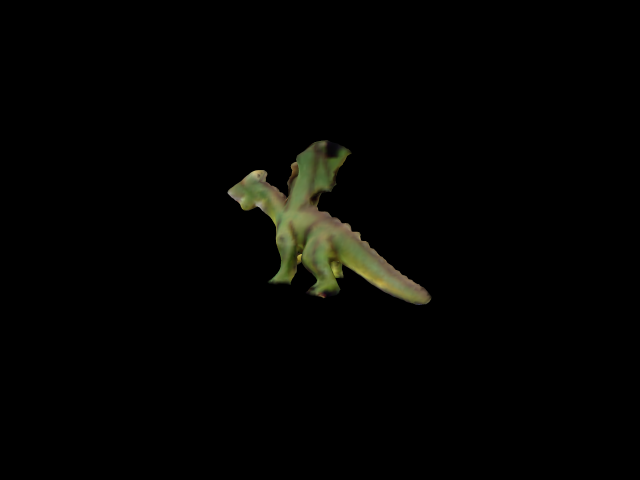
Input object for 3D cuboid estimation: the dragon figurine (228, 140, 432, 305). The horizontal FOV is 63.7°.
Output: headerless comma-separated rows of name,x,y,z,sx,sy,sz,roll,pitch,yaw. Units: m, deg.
dragon figurine,0.003,-0.043,0.850,0.411,0.241,0.123,7,11,36
